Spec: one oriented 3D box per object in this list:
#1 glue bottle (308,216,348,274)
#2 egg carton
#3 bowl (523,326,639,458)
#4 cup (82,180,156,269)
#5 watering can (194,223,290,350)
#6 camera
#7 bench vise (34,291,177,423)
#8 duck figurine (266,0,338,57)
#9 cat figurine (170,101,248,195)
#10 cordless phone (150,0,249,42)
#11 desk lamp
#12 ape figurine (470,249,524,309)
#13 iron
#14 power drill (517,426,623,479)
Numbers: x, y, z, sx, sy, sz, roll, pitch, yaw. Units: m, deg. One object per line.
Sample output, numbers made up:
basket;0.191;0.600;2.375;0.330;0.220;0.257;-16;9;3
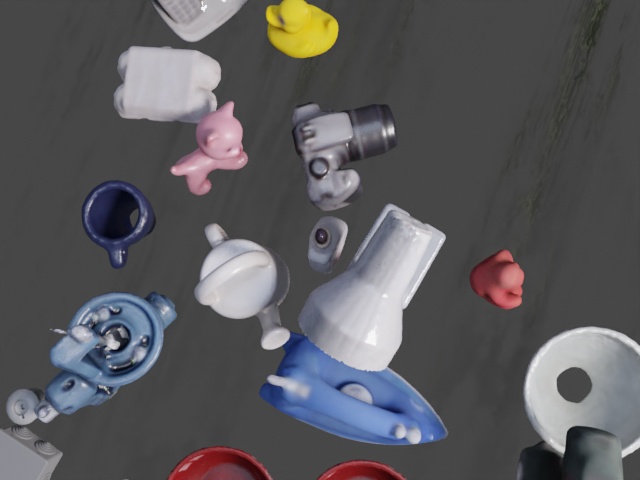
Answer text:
glue bottle;0.007;0.003;0.733;0.037;0.173;0.078;17;87;6
egg carton;-0.218;-0.221;0.822;0.150;0.069;0.107;4;86;5
bowl;0.339;0.193;0.741;0.167;0.075;0.167;0;85;5
cup;-0.267;-0.017;0.796;0.091;0.095;0.118;-4;85;4
watering can;-0.095;0.054;0.727;0.172;0.194;0.101;35;89;7
camera;0.038;-0.126;0.778;0.136;0.101;0.143;-14;84;3
bench vise;-0.282;0.158;0.720;0.121;0.220;0.207;26;88;7
duck figurine;-0.028;-0.307;0.805;0.104;0.086;0.077;7;86;5
cat figurine;-0.151;-0.126;0.784;0.128;0.118;0.067;-38;83;1
cordless phone;-0.173;-0.366;0.772;0.147;0.185;0.094;-41;83;1
desk lamp;0.072;0.046;0.704;0.118;0.213;0.203;30;88;7
ape figurine;0.240;0.050;0.752;0.076;0.092;0.078;10;86;6
iron;0.049;0.210;0.729;0.258;0.141;0.119;21;87;6
power drill;0.290;0.325;0.666;0.075;0.208;0.230;8;86;6
